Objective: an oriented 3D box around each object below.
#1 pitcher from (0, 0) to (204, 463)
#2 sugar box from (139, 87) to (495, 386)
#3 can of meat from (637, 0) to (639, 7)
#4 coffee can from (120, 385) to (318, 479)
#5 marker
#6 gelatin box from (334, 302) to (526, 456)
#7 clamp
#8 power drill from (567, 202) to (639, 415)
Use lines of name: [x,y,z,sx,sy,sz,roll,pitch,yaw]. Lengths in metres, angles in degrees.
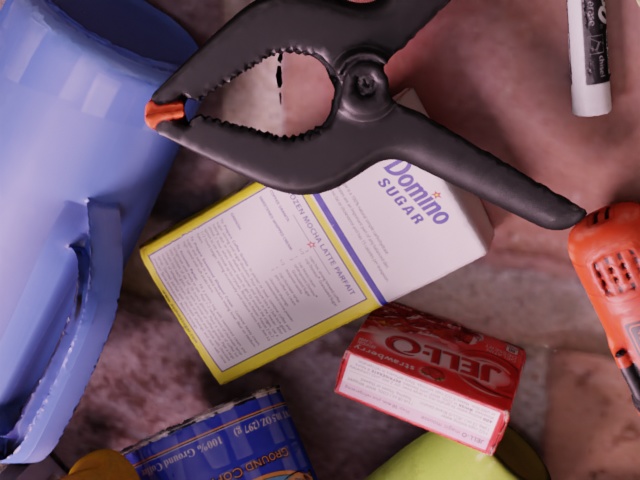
pitcher: [-0.152,-0.010,0.574,0.149,0.145,0.243,32,113,-1]
sugar box: [-0.004,0.001,0.579,0.176,0.048,0.093,-28,98,21]
can of meat: [0.175,-0.130,0.454,0.084,0.057,0.102,-25,107,32]
coffee can: [-0.042,0.166,0.597,0.103,0.102,0.140,-28,79,25]
marker: [0.125,-0.119,0.505,0.020,0.020,0.121,-2,109,19]
gelatin box: [0.061,0.069,0.566,0.089,0.073,0.030,20,114,10]
clamp: [0.026,-0.064,0.499,0.210,0.036,0.164,-16,97,-5]
power drill: [0.235,0.042,0.508,0.188,0.057,0.184,-24,104,23]
